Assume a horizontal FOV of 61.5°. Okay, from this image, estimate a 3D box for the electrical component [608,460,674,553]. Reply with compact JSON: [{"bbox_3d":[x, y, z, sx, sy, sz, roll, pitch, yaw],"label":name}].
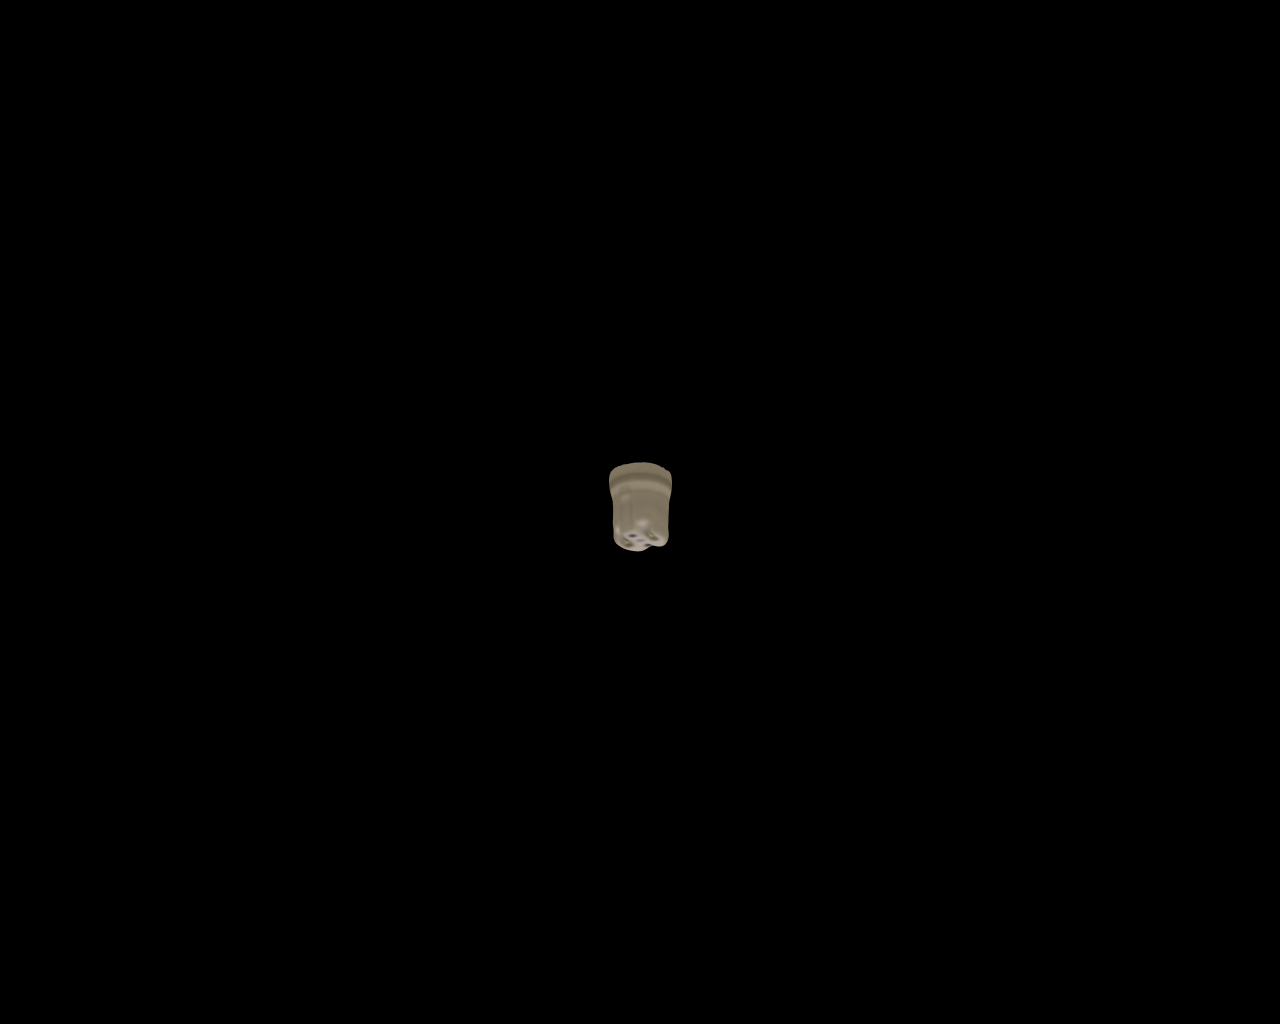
[{"bbox_3d":[0.001,-0.003,0.650,0.040,0.046,0.040,0,-24,0],"label":"electrical component"}]
